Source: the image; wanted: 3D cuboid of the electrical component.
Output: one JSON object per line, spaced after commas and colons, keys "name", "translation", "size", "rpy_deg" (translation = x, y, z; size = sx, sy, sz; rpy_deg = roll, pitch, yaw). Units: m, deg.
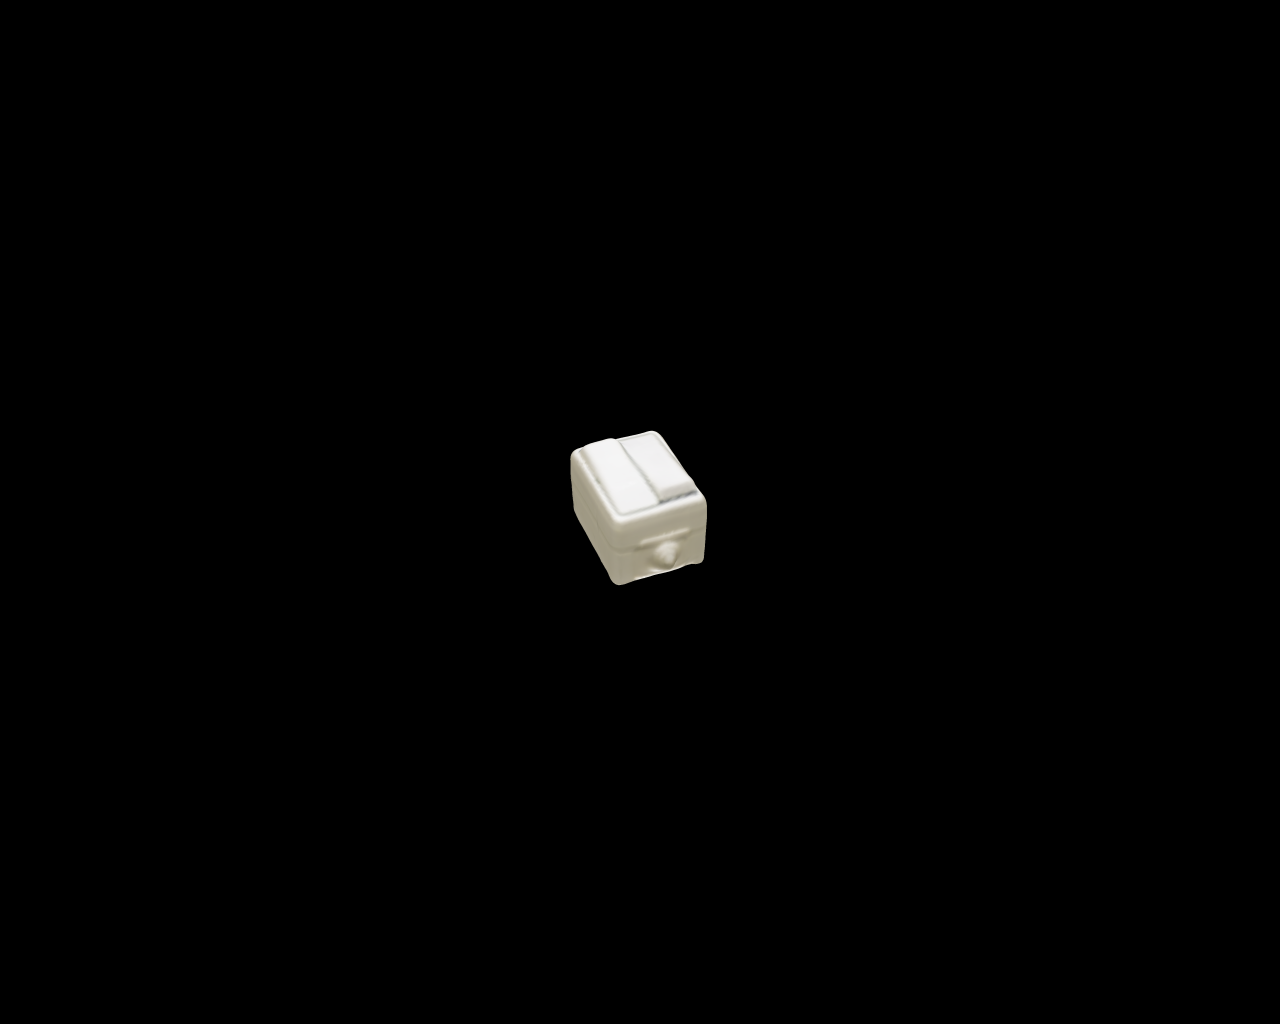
{"name": "electrical component", "translation": [0.001, -0.003, 0.650], "size": [0.062, 0.061, 0.096], "rpy_deg": [-14, 42, -16]}
